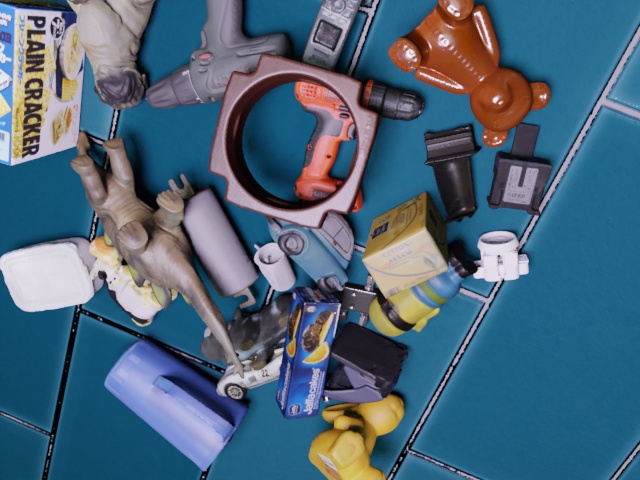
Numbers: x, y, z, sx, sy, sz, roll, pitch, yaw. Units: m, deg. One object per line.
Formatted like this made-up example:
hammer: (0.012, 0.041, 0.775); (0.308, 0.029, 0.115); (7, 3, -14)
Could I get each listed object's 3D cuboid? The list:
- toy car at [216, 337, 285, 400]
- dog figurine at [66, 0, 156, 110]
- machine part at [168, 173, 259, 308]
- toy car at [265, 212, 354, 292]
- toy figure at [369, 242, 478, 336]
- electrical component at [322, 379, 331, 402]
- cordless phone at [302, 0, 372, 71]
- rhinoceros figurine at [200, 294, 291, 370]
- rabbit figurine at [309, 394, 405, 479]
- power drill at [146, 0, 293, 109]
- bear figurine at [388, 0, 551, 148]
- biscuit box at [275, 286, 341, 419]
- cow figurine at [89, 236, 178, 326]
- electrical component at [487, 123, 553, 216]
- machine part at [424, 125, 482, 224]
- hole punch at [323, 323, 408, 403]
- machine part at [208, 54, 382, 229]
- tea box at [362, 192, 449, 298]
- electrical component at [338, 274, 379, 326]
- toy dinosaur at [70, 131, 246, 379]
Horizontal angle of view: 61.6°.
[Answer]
toy car: (-0.094, 0.218, 0.934); (0.202, 0.073, 0.056); (-24, 107, 18)
dog figurine: (-0.279, -0.305, 0.783); (0.172, 0.121, 0.190); (-34, 144, -15)
machine part: (-0.170, 0.004, 0.868); (0.079, 0.079, 0.243); (-23, 103, 19)
toy car: (-0.002, -0.002, 0.821); (0.103, 0.109, 0.161); (-44, 106, 5)
toy figure: (0.149, 0.077, 0.817); (0.180, 0.089, 0.082); (-44, 52, 33)
electrical component: (-0.020, 0.260, 0.935); (0.102, 0.078, 0.045); (6, 85, -18)
cordless phone: (-0.006, -0.326, 0.709); (0.147, 0.089, 0.184); (25, 116, 1)
rhinoceros figurine: (-0.113, 0.151, 0.897); (0.190, 0.112, 0.073); (-29, 131, 7)
rabbit figurine: (0.072, 0.330, 0.911); (0.122, 0.173, 0.162); (52, 155, -8)
power drill: (-0.161, -0.298, 0.754); (0.232, 0.086, 0.207); (-4, 105, 11)
bear figurine: (0.198, -0.211, 0.689); (0.120, 0.132, 0.196); (-40, 92, 26)
biscuit box: (-0.022, 0.176, 0.833); (0.059, 0.063, 0.202); (3, 107, -22)
cow figurine: (-0.341, 0.072, 0.937); (0.167, 0.068, 0.098); (45, 119, -6)
electrical component: (0.284, -0.099, 0.754); (0.075, 0.048, 0.119); (12, 114, 6)
machine part: (0.197, -0.093, 0.779); (0.084, 0.039, 0.138); (-9, 107, 9)
hole punch: (0.070, 0.211, 0.871); (0.116, 0.142, 0.092); (23, 112, 17)
machine part: (-0.032, -0.129, 0.714); (0.201, 0.087, 0.201); (17, 100, 4)
tea box: (0.124, 0.002, 0.757); (0.098, 0.170, 0.068); (-28, 104, 18)
electrical component: (0.062, 0.095, 0.884); (0.063, 0.021, 0.093); (13, 112, 7)
toy dinosaur: (-0.253, 0.006, 0.818); (0.472, 0.105, 0.198); (50, 154, 20)
